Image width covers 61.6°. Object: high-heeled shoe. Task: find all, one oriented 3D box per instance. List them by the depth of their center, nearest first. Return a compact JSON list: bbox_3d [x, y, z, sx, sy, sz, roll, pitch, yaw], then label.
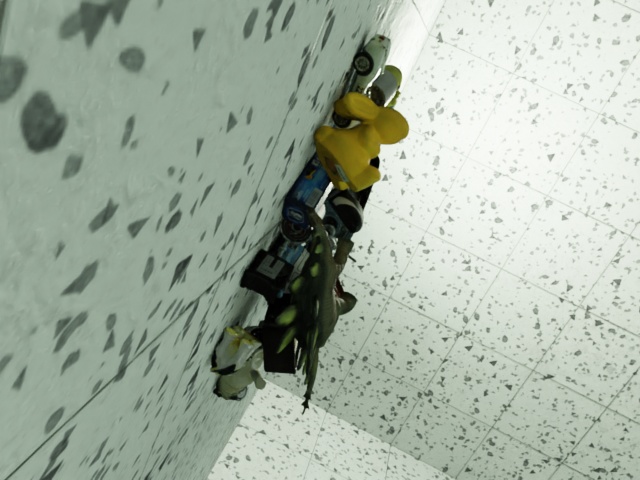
[{"bbox_3d":[0.088,-0.098,1.059,0.145,0.086,0.249,-36,-154,3],"label":"high-heeled shoe"}]

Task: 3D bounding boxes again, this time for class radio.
[{"bbox_3d":[-0.075,0.179,1.204,0.230,0.073,0.131,-82,173,-64],"label":"radio"}]

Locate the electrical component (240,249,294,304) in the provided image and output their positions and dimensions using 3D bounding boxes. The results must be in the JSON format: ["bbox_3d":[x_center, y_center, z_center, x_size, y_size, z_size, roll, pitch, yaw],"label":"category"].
[{"bbox_3d":[-0.088,0.056,0.990,0.119,0.075,0.047,-52,169,-51],"label":"electrical component"}]

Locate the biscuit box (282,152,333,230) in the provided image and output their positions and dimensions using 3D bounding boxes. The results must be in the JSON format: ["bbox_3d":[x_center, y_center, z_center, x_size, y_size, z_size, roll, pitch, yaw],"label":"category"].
[{"bbox_3d":[-0.006,-0.114,1.052,0.203,0.059,0.062,-60,175,-37],"label":"biscuit box"}]

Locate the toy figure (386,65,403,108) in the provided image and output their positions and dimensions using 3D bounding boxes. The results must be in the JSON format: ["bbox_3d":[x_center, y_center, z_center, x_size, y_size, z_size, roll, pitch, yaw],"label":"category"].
[{"bbox_3d":[0.173,-0.394,1.468,0.180,0.082,0.089,96,1,-60],"label":"toy figure"}]

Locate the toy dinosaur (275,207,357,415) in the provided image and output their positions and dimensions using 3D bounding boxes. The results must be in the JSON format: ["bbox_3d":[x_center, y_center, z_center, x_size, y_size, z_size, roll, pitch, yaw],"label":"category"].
[{"bbox_3d":[-0.013,0.146,1.043,0.198,0.105,0.470,-51,147,-46],"label":"toy dinosaur"}]

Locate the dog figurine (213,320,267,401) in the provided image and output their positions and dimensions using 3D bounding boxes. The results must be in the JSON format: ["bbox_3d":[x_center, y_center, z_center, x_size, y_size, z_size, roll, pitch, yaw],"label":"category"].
[{"bbox_3d":[-0.185,0.292,1.295,0.172,0.121,0.190,-57,-172,-32],"label":"dog figurine"}]

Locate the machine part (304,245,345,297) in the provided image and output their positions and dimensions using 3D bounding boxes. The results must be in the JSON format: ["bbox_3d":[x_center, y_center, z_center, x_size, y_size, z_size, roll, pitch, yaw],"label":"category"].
[{"bbox_3d":[-0.004,0.106,1.499,0.087,0.201,0.201,-27,180,8],"label":"machine part"}]

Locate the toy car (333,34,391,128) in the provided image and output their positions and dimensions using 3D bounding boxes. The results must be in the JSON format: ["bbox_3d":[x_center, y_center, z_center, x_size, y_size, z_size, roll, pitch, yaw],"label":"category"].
[{"bbox_3d":[0.078,-0.290,1.022,0.073,0.056,0.201,-59,174,-50],"label":"toy car"}]

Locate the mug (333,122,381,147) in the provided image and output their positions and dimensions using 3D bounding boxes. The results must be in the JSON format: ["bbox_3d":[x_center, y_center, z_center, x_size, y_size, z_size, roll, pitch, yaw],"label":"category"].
[{"bbox_3d":[0.082,-0.227,1.140,0.109,0.107,0.080,-61,175,-62],"label":"mug"}]

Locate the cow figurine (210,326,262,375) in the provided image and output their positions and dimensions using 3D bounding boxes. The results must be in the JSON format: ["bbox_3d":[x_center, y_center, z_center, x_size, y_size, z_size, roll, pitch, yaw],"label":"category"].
[{"bbox_3d":[-0.172,0.230,1.094,0.098,0.068,0.167,-57,173,-5],"label":"cow figurine"}]

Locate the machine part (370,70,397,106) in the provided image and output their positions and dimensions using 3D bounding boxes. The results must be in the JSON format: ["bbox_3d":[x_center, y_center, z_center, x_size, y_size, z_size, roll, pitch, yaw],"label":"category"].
[{"bbox_3d":[0.128,-0.338,1.234,0.079,0.079,0.243,-66,177,31],"label":"machine part"}]

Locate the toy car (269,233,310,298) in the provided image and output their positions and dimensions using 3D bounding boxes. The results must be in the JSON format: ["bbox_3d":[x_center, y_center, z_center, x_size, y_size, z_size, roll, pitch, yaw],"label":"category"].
[{"bbox_3d":[-0.063,0.058,1.150,0.109,0.103,0.161,-61,178,-44],"label":"toy car"}]

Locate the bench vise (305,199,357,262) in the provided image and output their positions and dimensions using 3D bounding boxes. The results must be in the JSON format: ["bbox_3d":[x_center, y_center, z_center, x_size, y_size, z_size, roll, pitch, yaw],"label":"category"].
[{"bbox_3d":[0.007,0.000,1.219,0.223,0.129,0.241,-62,-171,11],"label":"bench vise"}]

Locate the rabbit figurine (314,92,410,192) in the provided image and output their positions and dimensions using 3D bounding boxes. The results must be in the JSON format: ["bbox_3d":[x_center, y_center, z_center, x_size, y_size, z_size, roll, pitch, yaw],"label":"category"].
[{"bbox_3d":[0.079,-0.189,0.981,0.173,0.162,0.122,-32,-171,-10],"label":"rabbit figurine"}]
